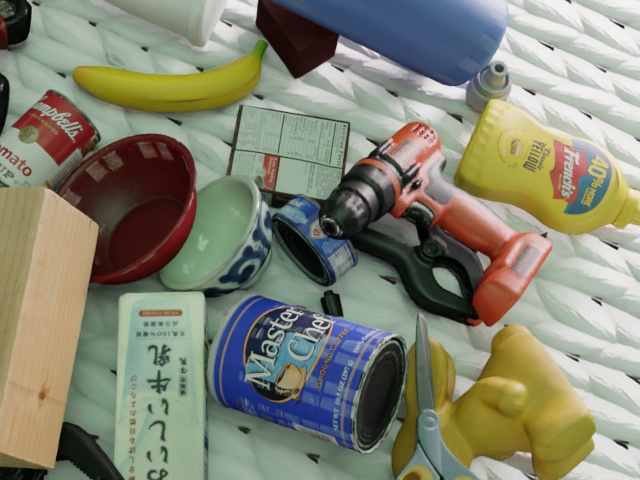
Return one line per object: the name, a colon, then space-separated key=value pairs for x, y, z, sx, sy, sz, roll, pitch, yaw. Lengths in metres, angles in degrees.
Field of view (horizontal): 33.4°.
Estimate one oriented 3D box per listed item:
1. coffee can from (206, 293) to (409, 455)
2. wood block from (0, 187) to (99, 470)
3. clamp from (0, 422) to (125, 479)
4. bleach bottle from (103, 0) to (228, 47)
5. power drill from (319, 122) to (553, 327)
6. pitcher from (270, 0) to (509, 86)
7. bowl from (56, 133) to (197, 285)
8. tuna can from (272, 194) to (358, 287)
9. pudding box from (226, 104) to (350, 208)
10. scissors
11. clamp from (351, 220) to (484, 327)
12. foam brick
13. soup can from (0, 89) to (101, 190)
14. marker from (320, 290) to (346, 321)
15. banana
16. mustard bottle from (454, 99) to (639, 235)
coffee can: x=-0.010 y=0.111 z=0.901 sx=0.140 sy=0.102 sz=0.102 roll=14 pitch=66 yaw=26
wood block: x=-0.251 y=0.070 z=0.847 sx=0.090 sy=0.090 sz=0.206 roll=-1 pitch=69 yaw=19
clamp: x=-0.246 y=0.181 z=0.875 sx=0.210 sy=0.036 sz=0.164 roll=-2 pitch=65 yaw=21
bleach bottle: x=-0.216 y=-0.285 z=1.079 sx=0.251 sy=0.068 sz=0.102 roll=20 pitch=67 yaw=4
power drill: x=0.105 y=-0.011 z=0.955 sx=0.187 sy=0.057 sz=0.184 roll=42 pitch=46 yaw=5
pitcher: x=0.056 y=-0.248 z=1.028 sx=0.242 sy=0.145 sz=0.149 roll=25 pitch=54 yaw=-27
bowl: x=-0.170 y=-0.017 z=0.962 sx=0.162 sy=0.055 sz=0.162 roll=-15 pitch=51 yaw=20
tuna can: x=-0.006 y=0.001 z=0.978 sx=0.033 sy=0.086 sz=0.086 roll=-40 pitch=78 yaw=-16
pudding box: x=-0.031 y=-0.077 z=1.032 sx=0.113 sy=0.039 sz=0.090 roll=10 pitch=68 yaw=-4
scissors: x=0.106 y=0.162 z=0.873 sx=0.096 sy=0.016 sz=0.201 roll=16 pitch=63 yaw=0
clamp: x=0.089 y=0.015 z=1.008 sx=0.120 sy=0.039 sz=0.171 roll=-28 pitch=71 yaw=-16
foam brick: x=-0.023 y=-0.215 z=1.077 sx=0.051 sy=0.053 sz=0.078 roll=-30 pitch=75 yaw=-17
soup can: x=-0.263 y=-0.081 z=0.992 sx=0.068 sy=0.068 sz=0.102 roll=38 pitch=71 yaw=8
marker: x=0.023 y=0.103 z=0.978 sx=0.020 sy=0.020 sz=0.121 roll=-12 pitch=70 yaw=-11
banana: x=-0.141 y=-0.154 z=1.053 sx=0.197 sy=0.037 sz=0.070 roll=-9 pitch=47 yaw=-12
mustard bottle: x=0.234 y=-0.059 z=1.042 sx=0.191 sy=0.058 sz=0.096 roll=24 pitch=70 yaw=3
